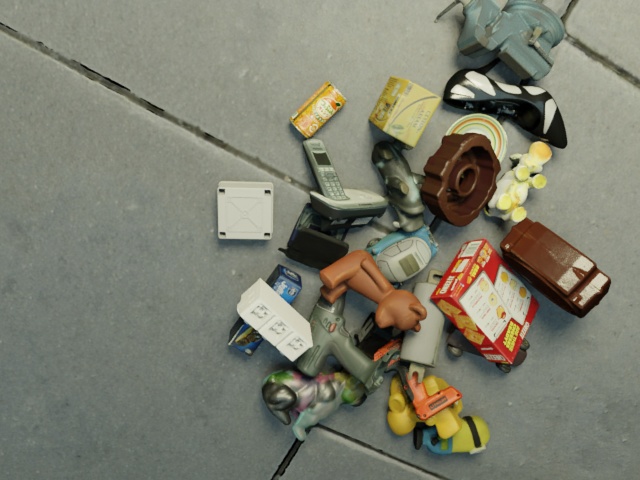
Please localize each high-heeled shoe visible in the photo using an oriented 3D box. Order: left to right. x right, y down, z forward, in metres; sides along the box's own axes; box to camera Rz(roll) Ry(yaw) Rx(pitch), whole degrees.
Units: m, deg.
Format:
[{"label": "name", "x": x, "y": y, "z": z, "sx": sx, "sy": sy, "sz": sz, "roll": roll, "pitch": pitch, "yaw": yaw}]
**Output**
[{"label": "high-heeled shoe", "x": 0.354, "y": -0.236, "z": 1.023, "sx": 0.145, "sy": 0.086, "sz": 0.249, "roll": -42, "pitch": 89, "yaw": -10}]

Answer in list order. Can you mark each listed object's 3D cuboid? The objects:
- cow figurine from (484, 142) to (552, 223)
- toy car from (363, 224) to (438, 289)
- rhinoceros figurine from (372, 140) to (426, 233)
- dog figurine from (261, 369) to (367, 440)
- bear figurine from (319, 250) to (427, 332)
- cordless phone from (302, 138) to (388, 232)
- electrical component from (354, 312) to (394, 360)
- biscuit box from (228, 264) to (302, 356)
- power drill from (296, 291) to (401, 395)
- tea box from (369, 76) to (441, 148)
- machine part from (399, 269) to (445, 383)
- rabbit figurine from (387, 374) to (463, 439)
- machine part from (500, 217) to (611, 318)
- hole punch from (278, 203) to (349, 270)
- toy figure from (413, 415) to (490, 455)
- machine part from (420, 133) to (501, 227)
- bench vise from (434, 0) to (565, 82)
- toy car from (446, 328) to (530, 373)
[{"label": "cow figurine", "x": 0.399, "y": -0.118, "z": 1.084, "sx": 0.068, "sy": 0.098, "sz": 0.167, "roll": 33, "pitch": 86, "yaw": -11}, {"label": "toy car", "x": 0.171, "y": 0.040, "z": 1.112, "sx": 0.162, "sy": 0.103, "sz": 0.109, "roll": -27, "pitch": 110, "yaw": 8}, {"label": "rhinoceros figurine", "x": 0.155, "y": -0.105, "z": 1.057, "sx": 0.073, "sy": 0.112, "sz": 0.190, "roll": -27, "pitch": 97, "yaw": -28}, {"label": "dog figurine", "x": 0.002, "y": 0.324, "z": 1.203, "sx": 0.219, "sy": 0.108, "sz": 0.191, "roll": -40, "pitch": 104, "yaw": 5}, {"label": "bear figurine", "x": 0.105, "y": 0.117, "z": 1.049, "sx": 0.132, "sy": 0.120, "sz": 0.196, "roll": -34, "pitch": 70, "yaw": -15}, {"label": "cordless phone", "x": 0.039, "y": -0.116, "z": 1.057, "sx": 0.146, "sy": 0.089, "sz": 0.184, "roll": -7, "pitch": 69, "yaw": -36}, {"label": "electrical component", "x": 0.129, "y": 0.195, "z": 1.178, "sx": 0.048, "sy": 0.075, "sz": 0.119, "roll": 31, "pitch": 109, "yaw": -14}, {"label": "biscuit box", "x": -0.118, "y": 0.150, "z": 1.153, "sx": 0.059, "sy": 0.063, "sz": 0.202, "roll": 32, "pitch": 105, "yaw": -15}, {"label": "power drill", "x": 0.062, "y": 0.205, "z": 1.122, "sx": 0.207, "sy": 0.086, "sz": 0.232, "roll": 31, "pitch": 94, "yaw": 20}, {"label": "tea box", "x": 0.149, "y": -0.236, "z": 0.976, "sx": 0.068, "sy": 0.170, "sz": 0.098, "roll": 25, "pitch": 108, "yaw": -11}, {"label": "machine part", "x": 0.222, "y": 0.179, "z": 1.138, "sx": 0.079, "sy": 0.079, "sz": 0.243, "roll": 17, "pitch": 76, "yaw": -9}, {"label": "rabbit figurine", "x": 0.221, "y": 0.392, "z": 1.239, "sx": 0.173, "sy": 0.122, "sz": 0.162, "roll": -37, "pitch": 106, "yaw": 29}, {"label": "machine part", "x": 0.461, "y": 0.058, "z": 1.066, "sx": 0.202, "sy": 0.200, "sz": 0.087, "roll": 42, "pitch": 94, "yaw": 29}, {"label": "hole punch", "x": -0.002, "y": -0.003, "z": 1.103, "sx": 0.142, "sy": 0.092, "sz": 0.115, "roll": 19, "pitch": 140, "yaw": -14}, {"label": "toy figure", "x": 0.315, "y": 0.466, "z": 1.285, "sx": 0.180, "sy": 0.082, "sz": 0.089, "roll": 3, "pitch": 111, "yaw": -2}, {"label": "machine part", "x": 0.269, "y": -0.116, "z": 1.026, "sx": 0.179, "sy": 0.056, "sz": 0.179, "roll": -15, "pitch": 116, "yaw": -33}, {"label": "bench vise", "x": 0.354, "y": -0.412, "z": 0.960, "sx": 0.223, "sy": 0.129, "sz": 0.240, "roll": 34, "pitch": 84, "yaw": -5}, {"label": "toy car", "x": 0.380, "y": 0.238, "z": 1.222, "sx": 0.202, "sy": 0.053, "sz": 0.089, "roll": 19, "pitch": 118, "yaw": -14}]
